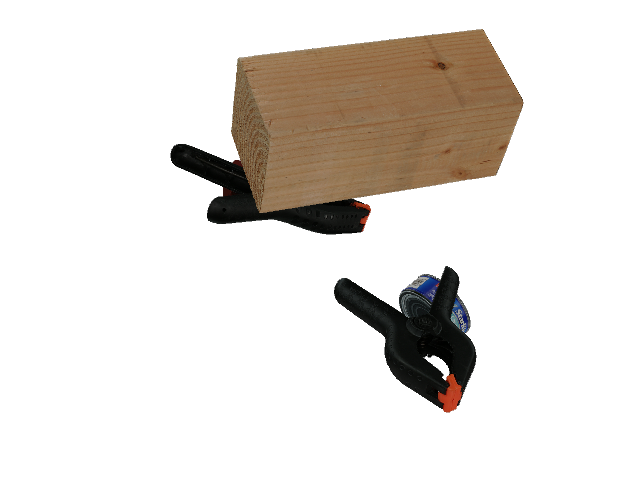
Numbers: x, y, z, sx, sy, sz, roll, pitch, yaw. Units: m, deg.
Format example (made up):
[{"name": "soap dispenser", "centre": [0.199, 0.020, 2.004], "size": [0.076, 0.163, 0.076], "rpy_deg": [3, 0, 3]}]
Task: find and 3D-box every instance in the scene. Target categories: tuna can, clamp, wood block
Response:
[{"name": "tuna can", "centre": [0.132, 0.083, 1.244], "size": [0.033, 0.086, 0.086], "rpy_deg": [-37, 17, -24]}, {"name": "clamp", "centre": [0.097, 0.080, 0.951], "size": [0.120, 0.039, 0.172], "rpy_deg": [-17, 44, -17]}, {"name": "wood block", "centre": [0.042, -0.097, 0.849], "size": [0.205, 0.091, 0.090], "rpy_deg": [-10, -35, -16]}, {"name": "clamp", "centre": [-0.042, -0.038, 1.071], "size": [0.209, 0.036, 0.165], "rpy_deg": [14, 20, -20]}]

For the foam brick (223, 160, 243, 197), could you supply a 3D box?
[{"name": "foam brick", "centre": [-0.078, -0.064, 1.326], "size": [0.078, 0.053, 0.051], "rpy_deg": [7, 29, 13]}]
